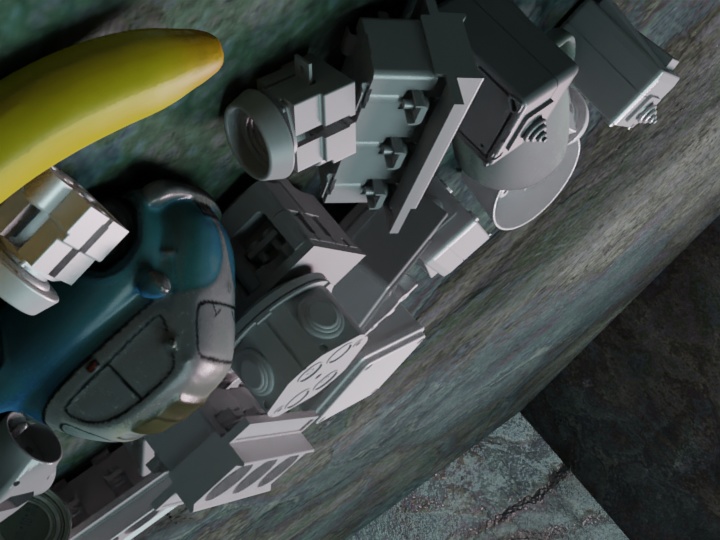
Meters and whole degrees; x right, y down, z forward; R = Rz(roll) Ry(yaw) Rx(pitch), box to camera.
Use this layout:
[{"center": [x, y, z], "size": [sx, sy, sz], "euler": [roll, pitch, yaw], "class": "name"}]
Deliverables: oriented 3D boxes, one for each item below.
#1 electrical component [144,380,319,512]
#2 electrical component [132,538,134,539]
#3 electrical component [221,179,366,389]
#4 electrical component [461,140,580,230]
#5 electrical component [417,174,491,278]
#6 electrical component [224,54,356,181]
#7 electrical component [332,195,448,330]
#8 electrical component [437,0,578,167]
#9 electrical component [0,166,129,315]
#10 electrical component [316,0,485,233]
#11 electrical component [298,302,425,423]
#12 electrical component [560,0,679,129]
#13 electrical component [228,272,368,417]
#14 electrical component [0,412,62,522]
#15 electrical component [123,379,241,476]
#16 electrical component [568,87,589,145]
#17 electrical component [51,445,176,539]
[{"center": [-0.084, 0.109, 0.685], "size": [0.079, 0.063, 0.121], "euler": [-43, 165, 9], "class": "electrical component"}, {"center": [-0.257, 0.249, 0.914], "size": [0.121, 0.063, 0.078], "euler": [-32, 163, -29], "class": "electrical component"}, {"center": [-0.083, 0.016, 0.671], "size": [0.150, 0.061, 0.089], "euler": [-44, 165, 13], "class": "electrical component"}, {"center": [0.134, -0.087, 0.894], "size": [0.099, 0.064, 0.099], "euler": [-37, 165, -12], "class": "electrical component"}, {"center": [0.057, -0.036, 0.856], "size": [0.061, 0.061, 0.096], "euler": [-42, 165, 6], "class": "electrical component"}, {"center": [-0.035, -0.075, 0.549], "size": [0.055, 0.048, 0.066], "euler": [-29, 139, -28], "class": "electrical component"}, {"center": [0.000, 0.000, 0.784], "size": [0.108, 0.056, 0.108], "euler": [-49, 176, -47], "class": "electrical component"}, {"center": [0.081, -0.113, 0.632], "size": [0.061, 0.096, 0.061], "euler": [-35, 165, -31], "class": "electrical component"}, {"center": [-0.142, -0.014, 0.480], "size": [0.055, 0.048, 0.066], "euler": [-47, 165, -3], "class": "electrical component"}, {"center": [0.015, -0.086, 0.601], "size": [0.063, 0.078, 0.121], "euler": [-2, 150, -17], "class": "electrical component"}, {"center": [-0.006, 0.088, 1.070], "size": [0.109, 0.056, 0.108], "euler": [-21, 156, -51], "class": "electrical component"}, {"center": [0.191, -0.149, 0.792], "size": [0.061, 0.096, 0.062], "euler": [-47, 164, 23], "class": "electrical component"}, {"center": [-0.040, 0.043, 0.629], "size": [0.080, 0.051, 0.080], "euler": [-37, 165, -12], "class": "electrical component"}, {"center": [-0.224, 0.130, 0.694], "size": [0.077, 0.043, 0.079], "euler": [-44, 165, 12], "class": "electrical component"}, {"center": [-0.138, 0.098, 0.797], "size": [0.100, 0.048, 0.099], "euler": [-33, 163, -25], "class": "electrical component"}, {"center": [0.143, -0.120, 0.816], "size": [0.048, 0.066, 0.055], "euler": [-16, 165, 35], "class": "electrical component"}, {"center": [-0.192, 0.180, 0.873], "size": [0.121, 0.063, 0.078], "euler": [-34, 164, -21], "class": "electrical component"}]
